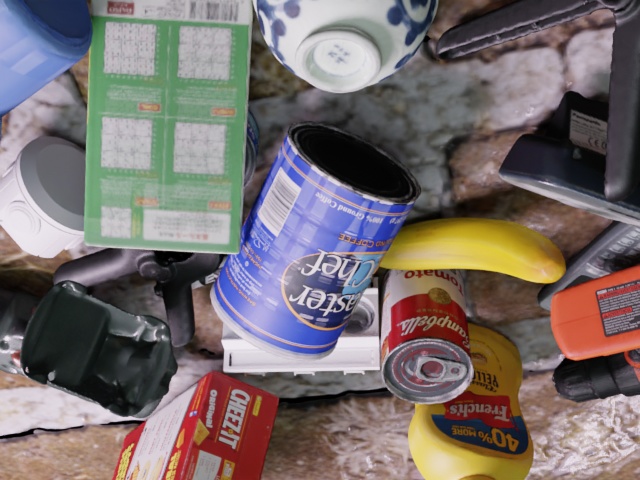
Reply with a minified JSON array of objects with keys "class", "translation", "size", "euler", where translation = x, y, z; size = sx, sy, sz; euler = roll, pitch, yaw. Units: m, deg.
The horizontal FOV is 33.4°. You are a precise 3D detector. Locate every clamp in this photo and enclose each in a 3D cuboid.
[{"class":"clamp","translation":[-0.131,0.012,0.805],"size":[0.120,0.039,0.172],"euler":[17,134,-14]},{"class":"clamp","translation":[0.176,-0.152,0.663],"size":[0.165,0.036,0.210],"euler":[38,109,23]}]

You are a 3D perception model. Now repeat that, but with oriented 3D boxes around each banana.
[{"class":"banana","translation":[0.105,0.010,0.775],"size":[0.198,0.069,0.037],"euler":[-2,122,46]}]

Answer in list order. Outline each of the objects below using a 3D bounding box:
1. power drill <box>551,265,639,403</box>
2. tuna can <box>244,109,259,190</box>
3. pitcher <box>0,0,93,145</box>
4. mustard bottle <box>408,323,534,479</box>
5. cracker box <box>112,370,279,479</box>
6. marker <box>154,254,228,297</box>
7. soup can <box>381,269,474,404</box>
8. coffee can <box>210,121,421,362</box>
[{"class":"power drill","translation":[0.242,0.075,0.810],"size":[0.185,0.057,0.187],"euler":[-21,155,25]},{"class":"tuna can","translation":[-0.087,-0.068,0.772],"size":[0.086,0.033,0.086],"euler":[2,128,2]},{"class":"pitcher","translation":[-0.267,-0.099,0.697],"size":[0.243,0.145,0.149],"euler":[-28,130,19]},{"class":"mustard bottle","translation":[0.116,0.147,0.829],"size":[0.096,0.191,0.058],"euler":[16,127,-10]},{"class":"cracker box","translation":[-0.121,0.220,0.879],"size":[0.072,0.164,0.214],"euler":[25,146,-17]},{"class":"marker","translation":[-0.079,0.022,0.852],"size":[0.121,0.020,0.020],"euler":[-19,125,18]},{"class":"soup can","translation":[0.081,0.067,0.825],"size":[0.068,0.102,0.068],"euler":[2,128,2]},{"class":"coffee can","translation":[-0.005,0.001,0.763],"size":[0.102,0.103,0.140],"euler":[21,115,-13]}]
